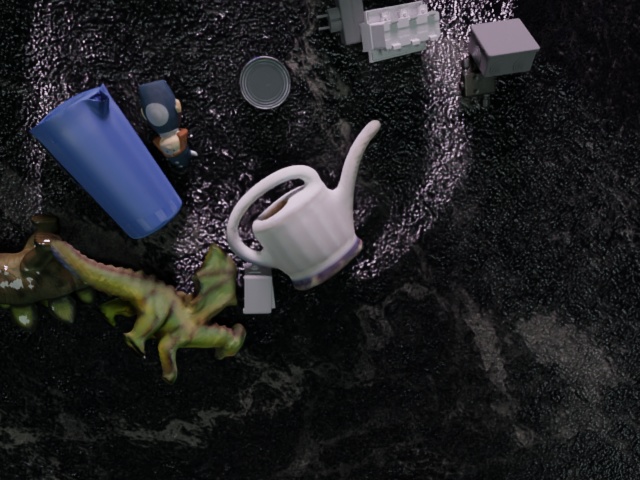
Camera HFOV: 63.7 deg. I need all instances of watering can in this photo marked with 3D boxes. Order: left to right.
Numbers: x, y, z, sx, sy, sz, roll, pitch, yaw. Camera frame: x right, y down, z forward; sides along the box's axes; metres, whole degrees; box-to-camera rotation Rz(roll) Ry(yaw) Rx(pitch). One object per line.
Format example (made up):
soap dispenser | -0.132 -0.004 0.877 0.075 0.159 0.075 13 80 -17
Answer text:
watering can | 0.003 -0.047 0.935 0.346 0.106 0.221 -32 113 6

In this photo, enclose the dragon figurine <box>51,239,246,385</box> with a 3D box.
dragon figurine | -0.266 0.099 0.948 0.246 0.123 0.402 -41 123 -24
